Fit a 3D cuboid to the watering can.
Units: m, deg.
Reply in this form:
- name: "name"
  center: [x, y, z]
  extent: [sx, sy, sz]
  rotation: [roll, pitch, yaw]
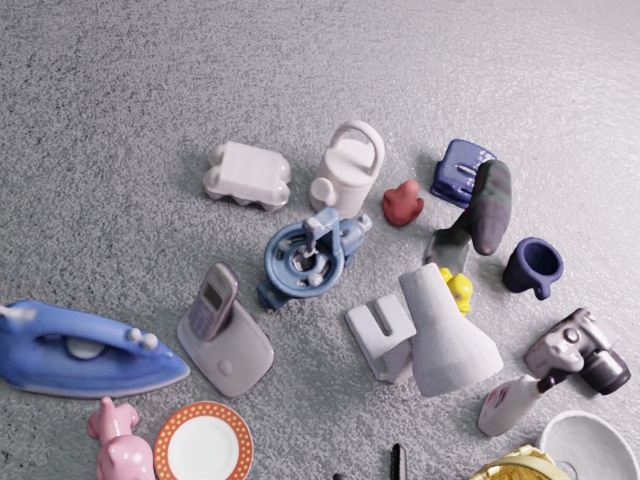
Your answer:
- name: "watering can"
  center: [0.048, -0.119, 0.973]
  extent: [0.101, 0.194, 0.173]
  rotation: [21, 55, -3]

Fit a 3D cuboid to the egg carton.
- name: "egg carton"
  center: [-0.123, -0.109, 0.990]
  extent: [0.150, 0.069, 0.107]
  rotation: [11, 56, -10]

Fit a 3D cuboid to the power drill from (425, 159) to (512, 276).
- name: "power drill"
  center: [0.257, -0.020, 0.968]
  extent: [0.075, 0.208, 0.230]
  rotation: [24, 55, -1]

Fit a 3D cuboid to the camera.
- name: "camera"
  center: [0.445, 0.194, 0.957]
  extent: [0.143, 0.100, 0.136]
  rotation: [-29, 71, -30]

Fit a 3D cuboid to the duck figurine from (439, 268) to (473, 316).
- name: "duck figurine"
  center: [0.223, 0.087, 0.964]
  extent: [0.078, 0.086, 0.104]
  rotation: [-1, 59, -18]

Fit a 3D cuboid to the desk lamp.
- name: "desk lamp"
  center: [0.143, 0.139, 0.829]
  extent: [0.118, 0.213, 0.203]
  rotation: [-18, 66, -26]

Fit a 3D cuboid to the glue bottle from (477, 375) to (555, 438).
- name: "glue bottle"
  center: [0.293, 0.233, 0.841]
  extent: [0.037, 0.173, 0.078]
  rotation: [30, 55, 3]

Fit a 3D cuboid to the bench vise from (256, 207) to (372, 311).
- name: "bench vise"
  center: [-0.002, -0.004, 0.870]
  extent: [0.121, 0.219, 0.208]
  rotation: [33, 55, 5]

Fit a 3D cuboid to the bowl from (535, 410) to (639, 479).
- name: "bowl"
  center: [0.385, 0.347, 0.858]
  extent: [0.168, 0.074, 0.167]
  rotation: [8, 57, -12]

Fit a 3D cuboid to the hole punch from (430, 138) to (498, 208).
- name: "hole punch"
  center: [0.282, -0.127, 1.114]
  extent: [0.108, 0.091, 0.101]
  rotation: [23, 55, -2]

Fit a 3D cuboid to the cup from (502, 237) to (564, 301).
- name: "cup"
  center: [0.371, 0.066, 1.018]
  extent: [0.092, 0.095, 0.117]
  rotation: [8, 57, -12]

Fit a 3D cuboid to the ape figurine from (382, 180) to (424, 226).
- name: "ape figurine"
  center: [0.155, -0.074, 1.041]
  extent: [0.078, 0.092, 0.076]
  rotation: [31, 55, 4]

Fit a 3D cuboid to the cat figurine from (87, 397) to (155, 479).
- name: "cat figurine"
  center: [-0.243, 0.252, 0.697]
  extent: [0.067, 0.117, 0.127]
  rotation: [-16, 65, -25]

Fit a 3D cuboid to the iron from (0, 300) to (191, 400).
- name: "iron"
  center: [-0.294, 0.131, 0.742]
  extent: [0.258, 0.141, 0.118]
  rotation: [10, 56, -11]

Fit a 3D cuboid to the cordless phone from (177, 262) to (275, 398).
- name: "cordless phone"
  center: [-0.121, 0.120, 0.777]
  extent: [0.147, 0.185, 0.094]
  rotation: [45, 57, 13]
